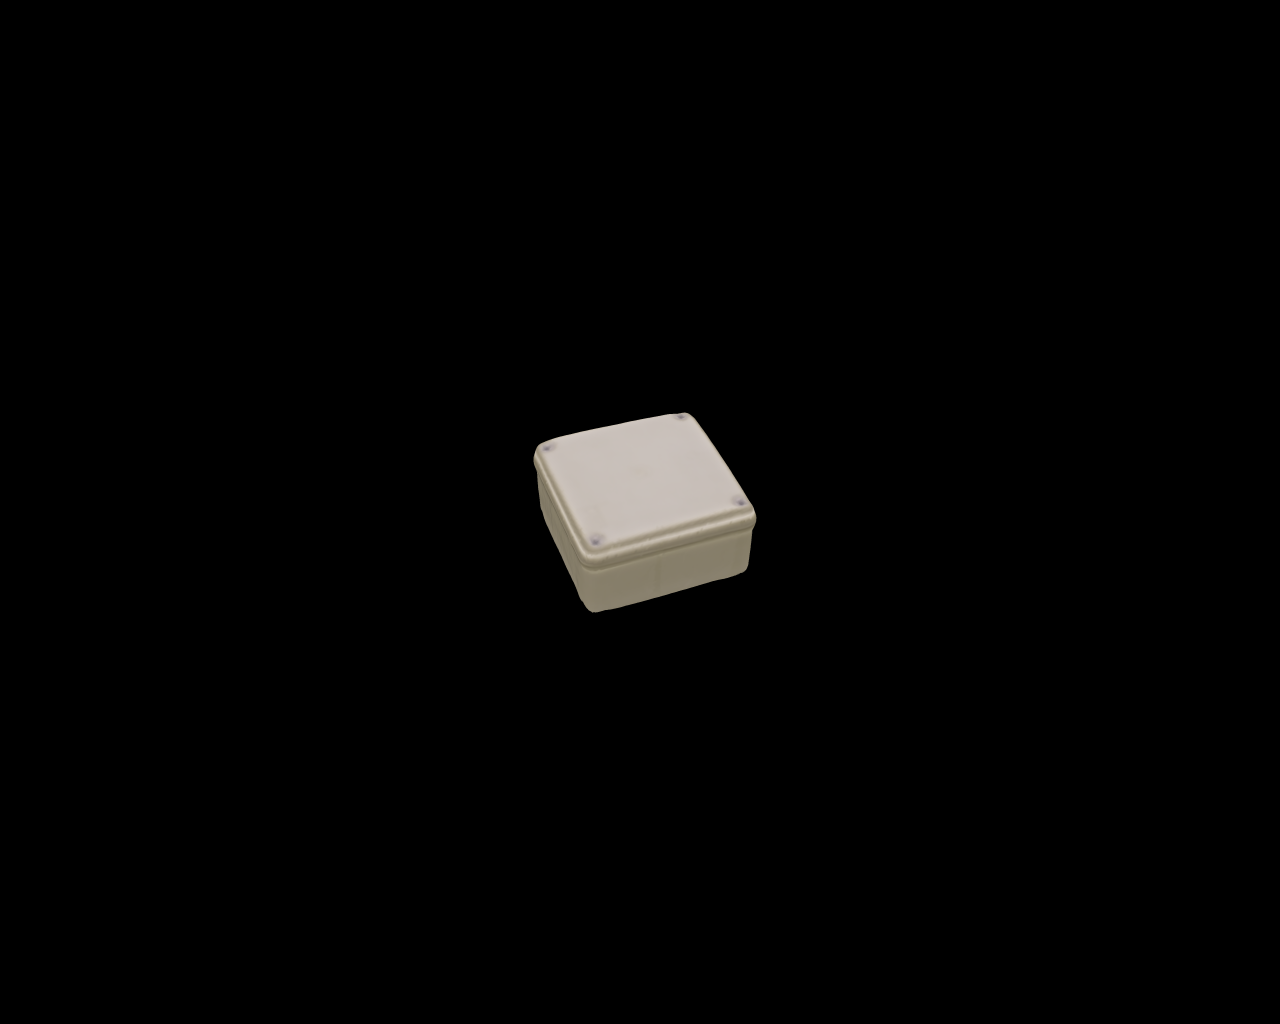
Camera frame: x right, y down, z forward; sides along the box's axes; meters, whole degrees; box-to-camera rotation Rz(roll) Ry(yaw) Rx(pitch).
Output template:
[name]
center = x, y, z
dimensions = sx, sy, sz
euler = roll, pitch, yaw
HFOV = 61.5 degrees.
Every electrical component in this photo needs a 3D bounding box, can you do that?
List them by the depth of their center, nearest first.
[electrical component]
center = 0.001, -0.003, 0.650
dimensions = 0.109, 0.056, 0.109
euler = -14, 44, -15
